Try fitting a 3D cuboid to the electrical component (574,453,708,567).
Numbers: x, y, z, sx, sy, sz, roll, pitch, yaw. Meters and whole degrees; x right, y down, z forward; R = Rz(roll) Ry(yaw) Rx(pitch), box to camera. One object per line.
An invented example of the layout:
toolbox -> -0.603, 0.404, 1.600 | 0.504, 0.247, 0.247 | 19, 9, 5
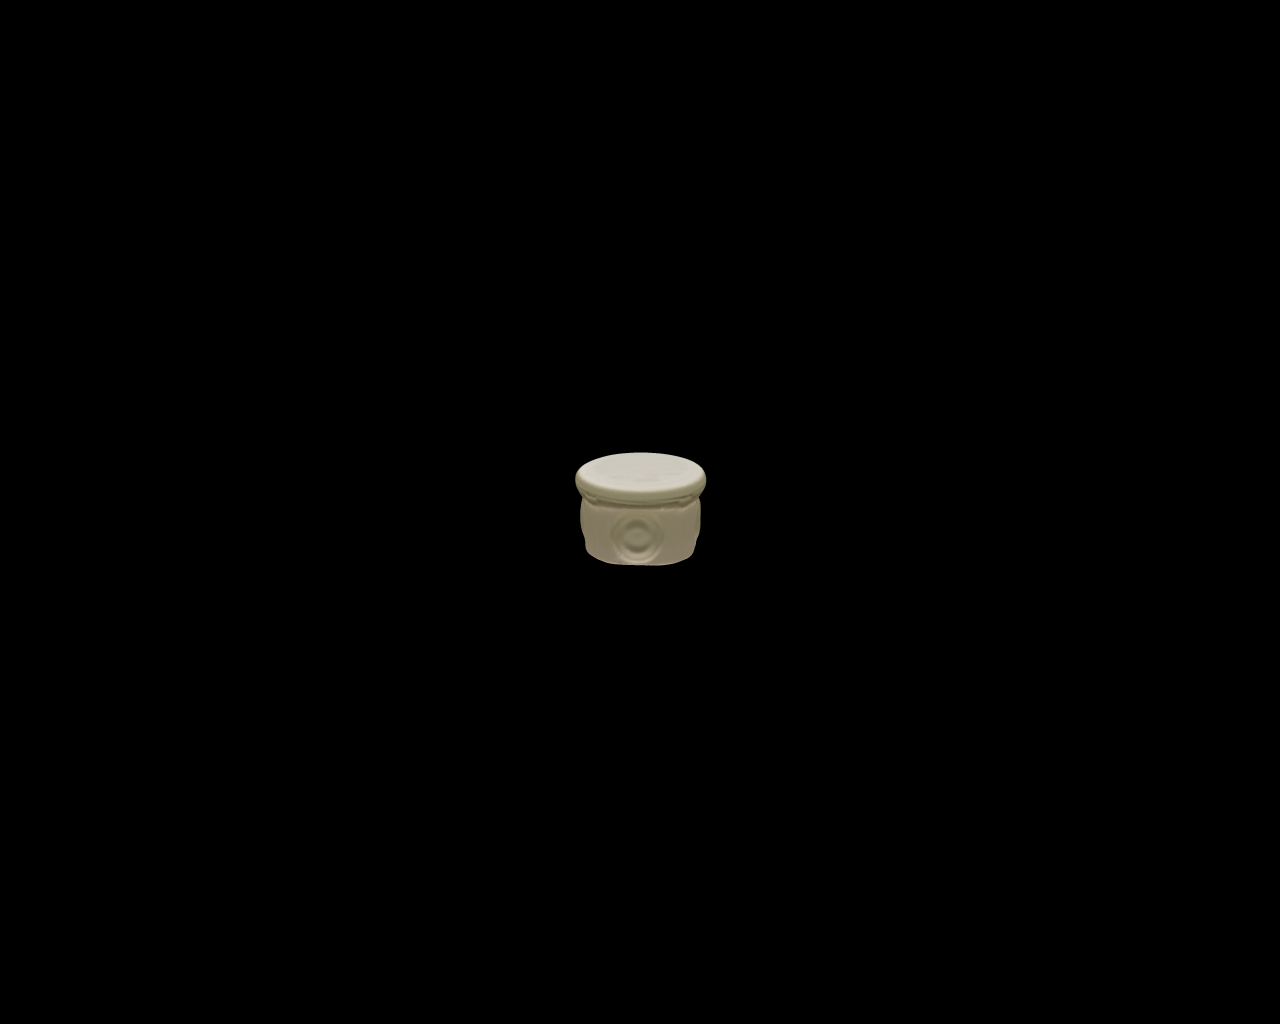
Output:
electrical component -> 0.001, -0.003, 0.650 | 0.080, 0.050, 0.080 | 0, 20, 0
